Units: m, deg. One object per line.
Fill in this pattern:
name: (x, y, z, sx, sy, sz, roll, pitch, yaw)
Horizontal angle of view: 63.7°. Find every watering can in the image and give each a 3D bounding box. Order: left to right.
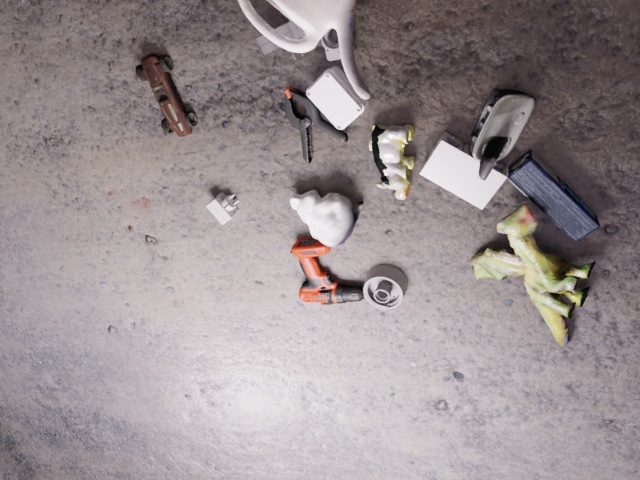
watering can: (0.007, -0.434, 0.943, 0.348, 0.104, 0.222, 39, 102, 4)

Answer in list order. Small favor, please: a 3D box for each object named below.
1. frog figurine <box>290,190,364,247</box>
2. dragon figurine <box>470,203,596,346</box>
frog figurine: (0.004, -0.060, 1.199, 0.159, 0.125, 0.134, 23, 145, -7)
dragon figurine: (0.453, 0.086, 1.136, 0.244, 0.124, 0.400, 23, 145, 31)
